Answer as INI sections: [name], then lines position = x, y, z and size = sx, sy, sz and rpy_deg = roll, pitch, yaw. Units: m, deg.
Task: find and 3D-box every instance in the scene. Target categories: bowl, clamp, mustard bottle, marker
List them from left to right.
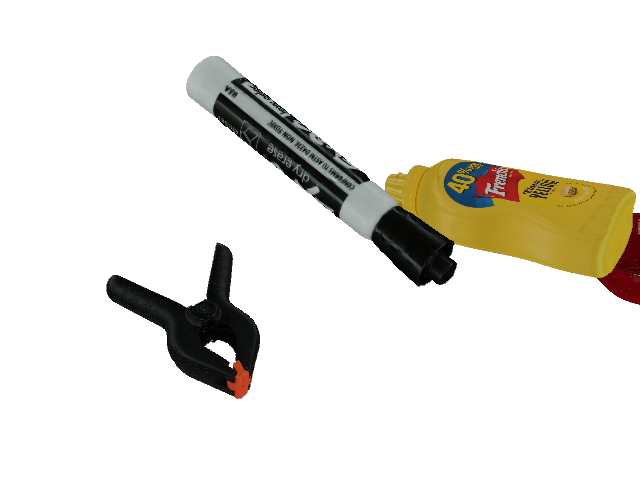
[clamp]
position = -0.097, 0.065, 0.937
size = 0.120, 0.039, 0.172
rpy_deg = -29, 54, -25
[marker]
position = -0.001, -0.025, 0.372
size = 0.121, 0.020, 0.020
rpy_deg = 40, 18, 23
[mustard bottle]
position = 0.140, -0.025, 0.832
size = 0.192, 0.058, 0.096
rpy_deg = 13, 34, 26
[bowl]
position = 0.359, 0.026, 1.157
size = 0.162, 0.055, 0.162
rpy_deg = -1, 26, 0

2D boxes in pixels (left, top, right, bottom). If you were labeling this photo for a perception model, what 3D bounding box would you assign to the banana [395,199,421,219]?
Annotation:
[banana]
position = 0.153, -0.027, 1.135
size = 0.198, 0.037, 0.069
rpy_deg = 10, 39, 25
